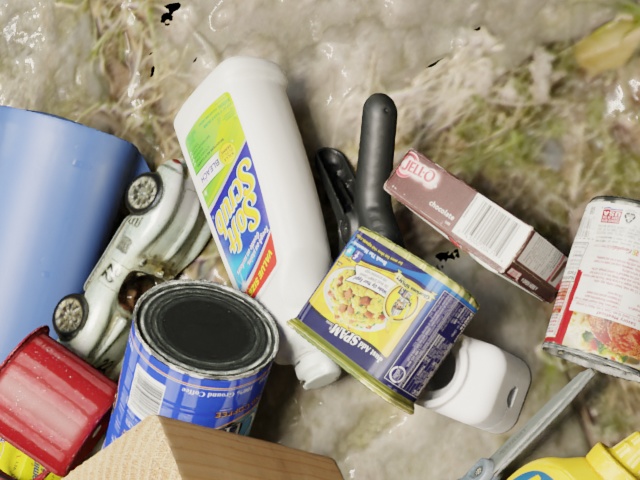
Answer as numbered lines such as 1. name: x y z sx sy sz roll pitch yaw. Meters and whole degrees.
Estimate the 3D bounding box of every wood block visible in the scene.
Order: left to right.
1. wood block: -0.060 0.186 0.686 0.091 0.205 0.090 -37 58 16

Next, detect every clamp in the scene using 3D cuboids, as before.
1. clamp: 0.030 -0.012 0.789 0.120 0.039 0.171 153 116 -73

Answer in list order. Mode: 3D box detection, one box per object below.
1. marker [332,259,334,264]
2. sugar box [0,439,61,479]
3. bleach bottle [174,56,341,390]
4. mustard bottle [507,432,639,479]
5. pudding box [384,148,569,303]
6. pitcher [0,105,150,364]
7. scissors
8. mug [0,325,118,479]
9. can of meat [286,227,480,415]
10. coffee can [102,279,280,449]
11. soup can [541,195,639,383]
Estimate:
1. marker: -0.005 0.001 0.831 0.020 0.020 0.121 -35 58 18
2. sugar box: -0.282 0.199 0.892 0.177 0.048 0.093 -20 42 33
3. bleach bottle: -0.035 -0.010 0.804 0.103 0.067 0.251 -41 59 36
4. mustard bottle: 0.134 0.191 0.650 0.192 0.058 0.096 -49 34 8
5. pudding box: 0.108 -0.010 0.719 0.114 0.089 0.039 41 98 35
6. pitcher: -0.259 0.010 0.910 0.149 0.145 0.243 14 87 20
7. scissors: 0.094 0.153 0.697 0.201 0.016 0.096 -51 18 -5
8. mug: -0.209 0.135 0.807 0.081 0.093 0.117 34 84 3
9. can of meat: 0.041 0.049 0.688 0.102 0.057 0.084 34 88 42
10. coffee can: -0.095 0.113 0.763 0.103 0.102 0.140 45 131 35
11. soup can: 0.186 0.031 0.668 0.069 0.068 0.102 14 81 35
